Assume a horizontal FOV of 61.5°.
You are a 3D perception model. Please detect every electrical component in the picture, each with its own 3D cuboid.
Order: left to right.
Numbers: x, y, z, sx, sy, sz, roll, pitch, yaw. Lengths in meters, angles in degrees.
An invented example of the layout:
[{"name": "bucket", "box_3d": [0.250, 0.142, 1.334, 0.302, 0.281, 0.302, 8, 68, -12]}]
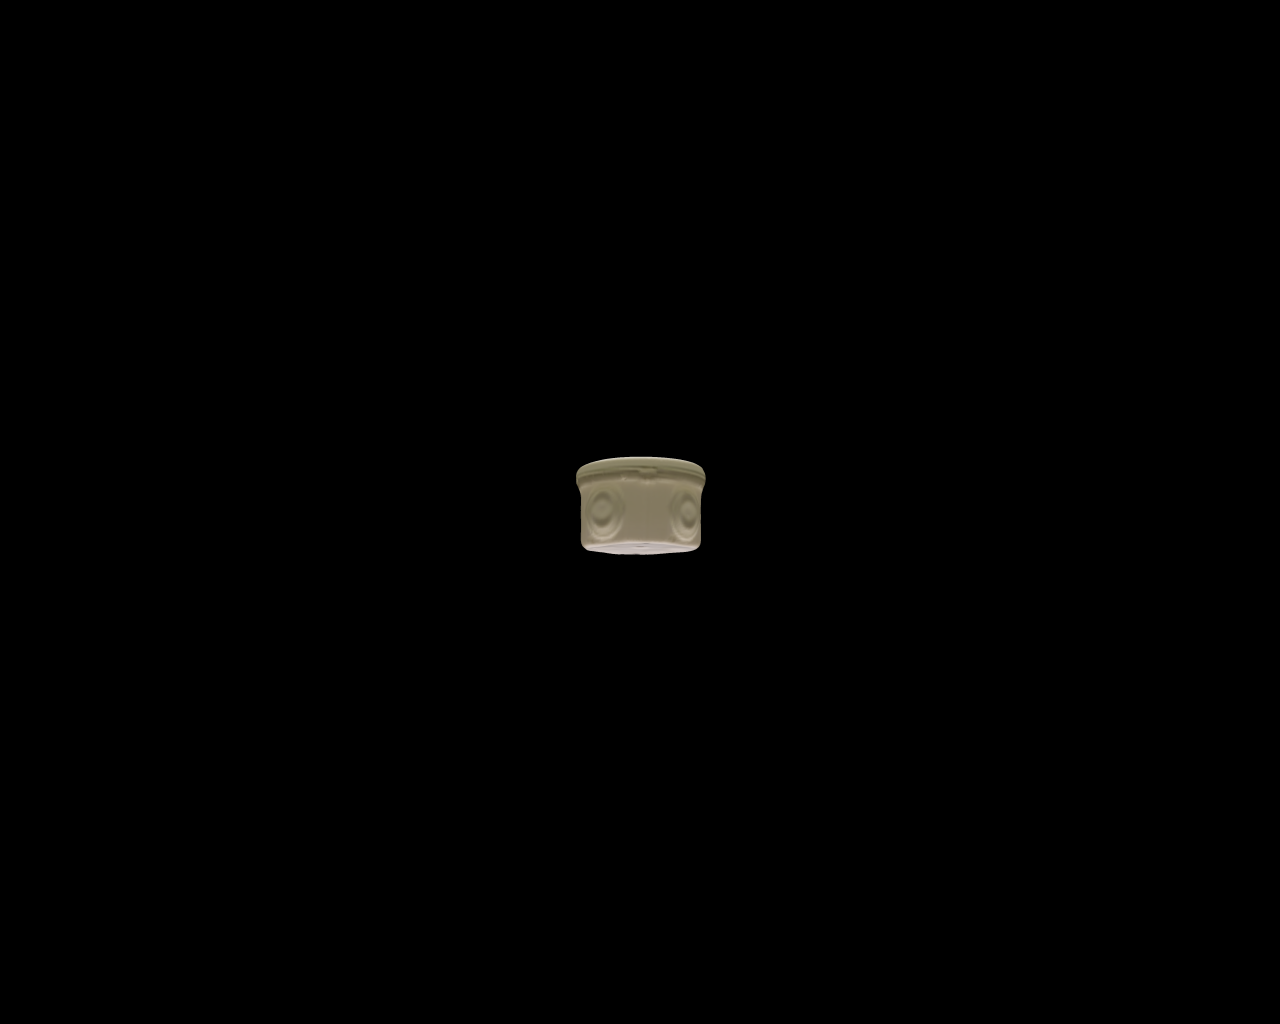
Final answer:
[{"name": "electrical component", "box_3d": [0.001, -0.003, 0.650, 0.080, 0.051, 0.080, 0, -9, 0]}]
